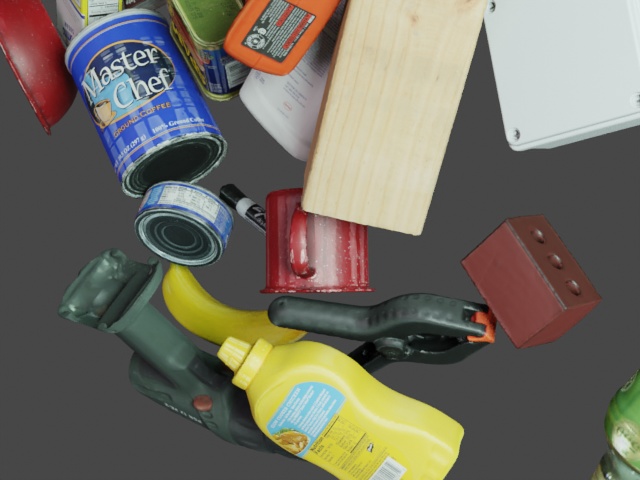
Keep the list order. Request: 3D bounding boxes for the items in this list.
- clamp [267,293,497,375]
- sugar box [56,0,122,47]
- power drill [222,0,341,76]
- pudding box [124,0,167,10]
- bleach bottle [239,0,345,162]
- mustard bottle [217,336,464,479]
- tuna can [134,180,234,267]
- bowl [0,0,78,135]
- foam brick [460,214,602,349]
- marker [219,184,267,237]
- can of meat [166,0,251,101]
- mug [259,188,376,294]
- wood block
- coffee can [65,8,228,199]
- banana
[{"bbox_3d":[0.047,0.067,0.807,0.172,0.120,0.039,-18,53,37],"label":"clamp"},{"bbox_3d":[-0.218,-0.256,1.006,0.093,0.048,0.176,56,150,38],"label":"sugar box"},{"bbox_3d":[-0.017,-0.227,0.792,0.185,0.057,0.187,-51,27,40],"label":"power drill"},{"bbox_3d":[-0.142,-0.272,0.984,0.114,0.039,0.090,-16,84,42],"label":"pudding box"},{"bbox_3d":[0.034,-0.186,0.823,0.103,0.067,0.251,48,120,27],"label":"bleach bottle"},{"bbox_3d":[0.006,0.131,0.816,0.191,0.058,0.096,32,127,-1],"label":"mustard bottle"},{"bbox_3d":[-0.122,-0.013,0.958,0.086,0.086,0.033,-21,40,41],"label":"tuna can"},{"bbox_3d":[-0.287,-0.189,1.078,0.162,0.055,0.162,61,171,16],"label":"bowl"},{"bbox_3d":[0.147,0.029,0.746,0.051,0.052,0.078,-46,65,34],"label":"foam brick"},{"bbox_3d":[-0.048,-0.015,0.938,0.121,0.020,0.020,38,117,33],"label":"marker"},{"bbox_3d":[-0.093,-0.183,0.909,0.102,0.057,0.084,60,170,20],"label":"can of meat"},{"bbox_3d":[-0.006,0.001,0.842,0.093,0.117,0.081,-1,87,15],"label":"mug"},{"bbox_3d":[0.052,-0.120,0.759,0.090,0.091,0.206,12,114,-4],"label":"wood block"},{"bbox_3d":[-0.158,-0.123,0.970,0.103,0.102,0.140,-40,68,36],"label":"coffee can"},{"bbox_3d":[-0.085,0.064,0.964,0.198,0.037,0.070,24,110,38],"label":"banana"}]
